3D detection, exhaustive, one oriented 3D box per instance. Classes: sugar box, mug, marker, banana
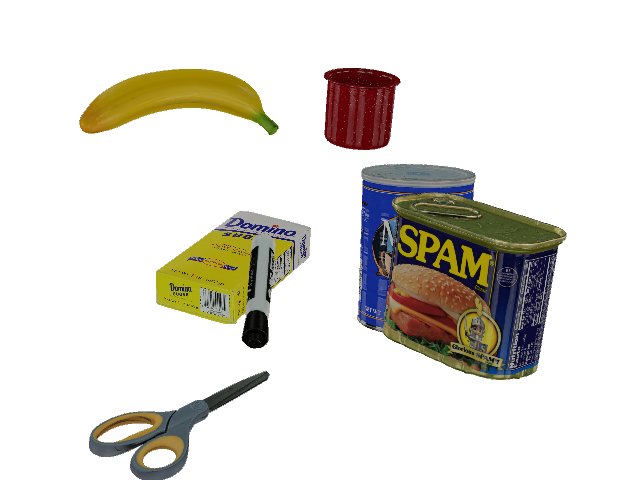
[{"bbox_3d":[-0.089,0.024,1.136,0.093,0.048,0.176,14,31,21],"label":"sugar box"},{"bbox_3d":[0.054,-0.164,1.314,0.093,0.081,0.117,17,26,28],"label":"mug"},{"bbox_3d":[-0.045,0.037,0.792,0.020,0.020,0.121,0,35,1],"label":"marker"},{"bbox_3d":[-0.136,-0.133,1.012,0.197,0.070,0.037,-4,-40,-27],"label":"banana"}]

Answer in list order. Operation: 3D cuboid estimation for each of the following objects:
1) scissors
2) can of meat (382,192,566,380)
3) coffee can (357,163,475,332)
[{"bbox_3d":[-0.110,0.169,0.974,0.201,0.016,0.096,-12,33,-32],"label":"scissors"},{"bbox_3d":[0.085,0.025,0.621,0.057,0.084,0.102,-10,23,-42],"label":"can of meat"},{"bbox_3d":[0.087,0.006,0.975,0.103,0.140,0.103,1,11,0],"label":"coffee can"}]
